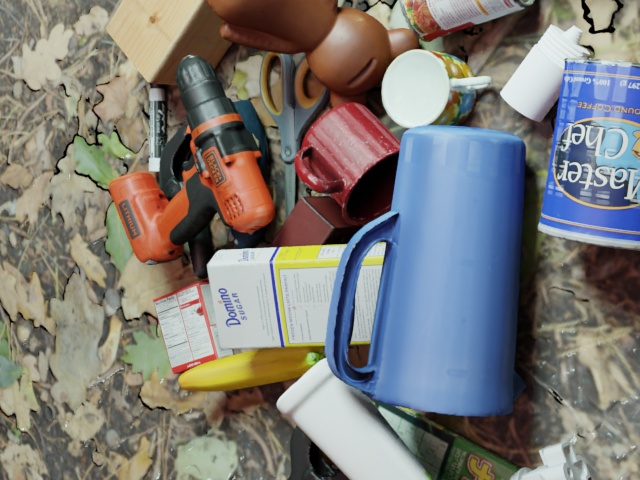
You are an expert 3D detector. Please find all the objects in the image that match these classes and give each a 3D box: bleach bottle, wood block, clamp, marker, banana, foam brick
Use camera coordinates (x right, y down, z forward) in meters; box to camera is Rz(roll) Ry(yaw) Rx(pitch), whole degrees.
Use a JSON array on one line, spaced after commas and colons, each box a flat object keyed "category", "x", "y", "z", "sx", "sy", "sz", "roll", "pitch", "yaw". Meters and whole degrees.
[{"category": "bleach bottle", "x": 0.071, "y": 0.218, "z": 0.952, "sx": 0.068, "sy": 0.102, "sz": 0.251, "roll": -43, "pitch": 79, "yaw": 2}, {"category": "wood block", "x": -0.120, "y": -0.267, "z": 1.099, "sx": 0.091, "sy": 0.090, "sz": 0.206, "roll": 51, "pitch": 118, "yaw": 21}, {"category": "clamp", "x": 0.010, "y": 0.248, "z": 1.051, "sx": 0.165, "sy": 0.036, "sz": 0.210, "roll": 32, "pitch": 110, "yaw": 28}, {"category": "clamp", "x": -0.157, "y": -0.051, "z": 1.170, "sx": 0.120, "sy": 0.039, "sz": 0.171, "roll": 11, "pitch": 96, "yaw": 29}, {"category": "marker", "x": -0.182, "y": -0.137, "z": 1.194, "sx": 0.020, "sy": 0.020, "sz": 0.121, "roll": 3, "pitch": 94, "yaw": 35}, {"category": "banana", "x": -0.058, "y": 0.127, "z": 1.091, "sx": 0.198, "sy": 0.069, "sz": 0.037, "roll": -18, "pitch": 70, "yaw": 39}, {"category": "foam brick", "x": -0.007, "y": 0.001, "z": 1.056, "sx": 0.051, "sy": 0.052, "sz": 0.078, "roll": 45, "pitch": 116, "yaw": 25}]

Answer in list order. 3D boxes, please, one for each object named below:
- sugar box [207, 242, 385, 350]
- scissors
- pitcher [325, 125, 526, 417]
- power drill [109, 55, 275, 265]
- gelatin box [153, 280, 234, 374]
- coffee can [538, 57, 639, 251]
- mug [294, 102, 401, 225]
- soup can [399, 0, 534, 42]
[{"category": "sugar box", "x": -0.013, "y": 0.053, "z": 1.015, "sx": 0.176, "sy": 0.048, "sz": 0.093, "roll": -1, "pitch": 111, "yaw": 13}, {"category": "scissors", "x": -0.016, "y": -0.100, "z": 1.079, "sx": 0.096, "sy": 0.016, "sz": 0.202, "roll": -16, "pitch": 84, "yaw": 35}, {"category": "pitcher", "x": 0.103, "y": 0.026, "z": 0.923, "sx": 0.145, "sy": 0.149, "sz": 0.243, "roll": 6, "pitch": 92, "yaw": 28}, {"category": "power drill", "x": -0.138, "y": -0.069, "z": 1.080, "sx": 0.188, "sy": 0.057, "sz": 0.184, "roll": -31, "pitch": 76, "yaw": 43}, {"category": "gelatin box", "x": -0.139, "y": 0.095, "z": 1.169, "sx": 0.073, "sy": 0.030, "sz": 0.089, "roll": -21, "pitch": 81, "yaw": 36}, {"category": "coffee can", "x": 0.235, "y": -0.069, "z": 0.849, "sx": 0.103, "sy": 0.102, "sz": 0.140, "roll": 13, "pitch": 100, "yaw": 34}, {"category": "mug", "x": 0.026, "y": -0.071, "z": 0.993, "sx": 0.082, "sy": 0.117, "sz": 0.093, "roll": 49, "pitch": 138, "yaw": 28}, {"category": "soup can", "x": 0.129, "y": -0.222, "z": 0.937, "sx": 0.102, "sy": 0.068, "sz": 0.068, "roll": -13, "pitch": 85, "yaw": 35}]
